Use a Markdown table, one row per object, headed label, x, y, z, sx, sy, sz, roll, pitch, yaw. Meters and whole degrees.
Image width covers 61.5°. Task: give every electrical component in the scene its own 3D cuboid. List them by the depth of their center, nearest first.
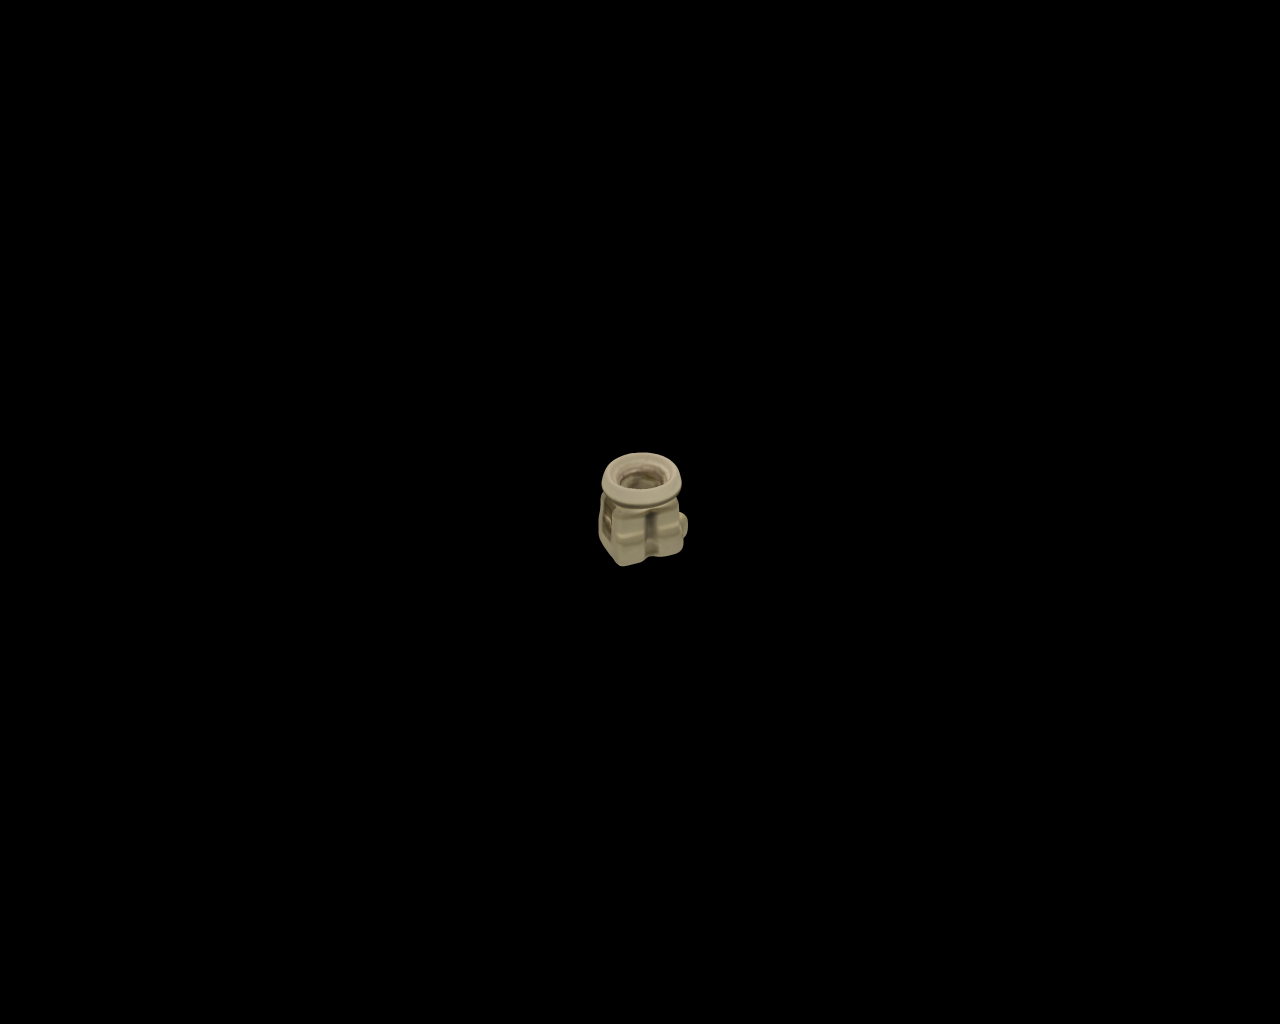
| label | x | y | z | sx | sy | sz | roll | pitch | yaw |
| --- | --- | --- | --- | --- | --- | --- | --- | --- | --- |
| electrical component | 0.001 | -0.003 | 0.650 | 0.066 | 0.055 | 0.048 | -14 | 36 | -20 |
